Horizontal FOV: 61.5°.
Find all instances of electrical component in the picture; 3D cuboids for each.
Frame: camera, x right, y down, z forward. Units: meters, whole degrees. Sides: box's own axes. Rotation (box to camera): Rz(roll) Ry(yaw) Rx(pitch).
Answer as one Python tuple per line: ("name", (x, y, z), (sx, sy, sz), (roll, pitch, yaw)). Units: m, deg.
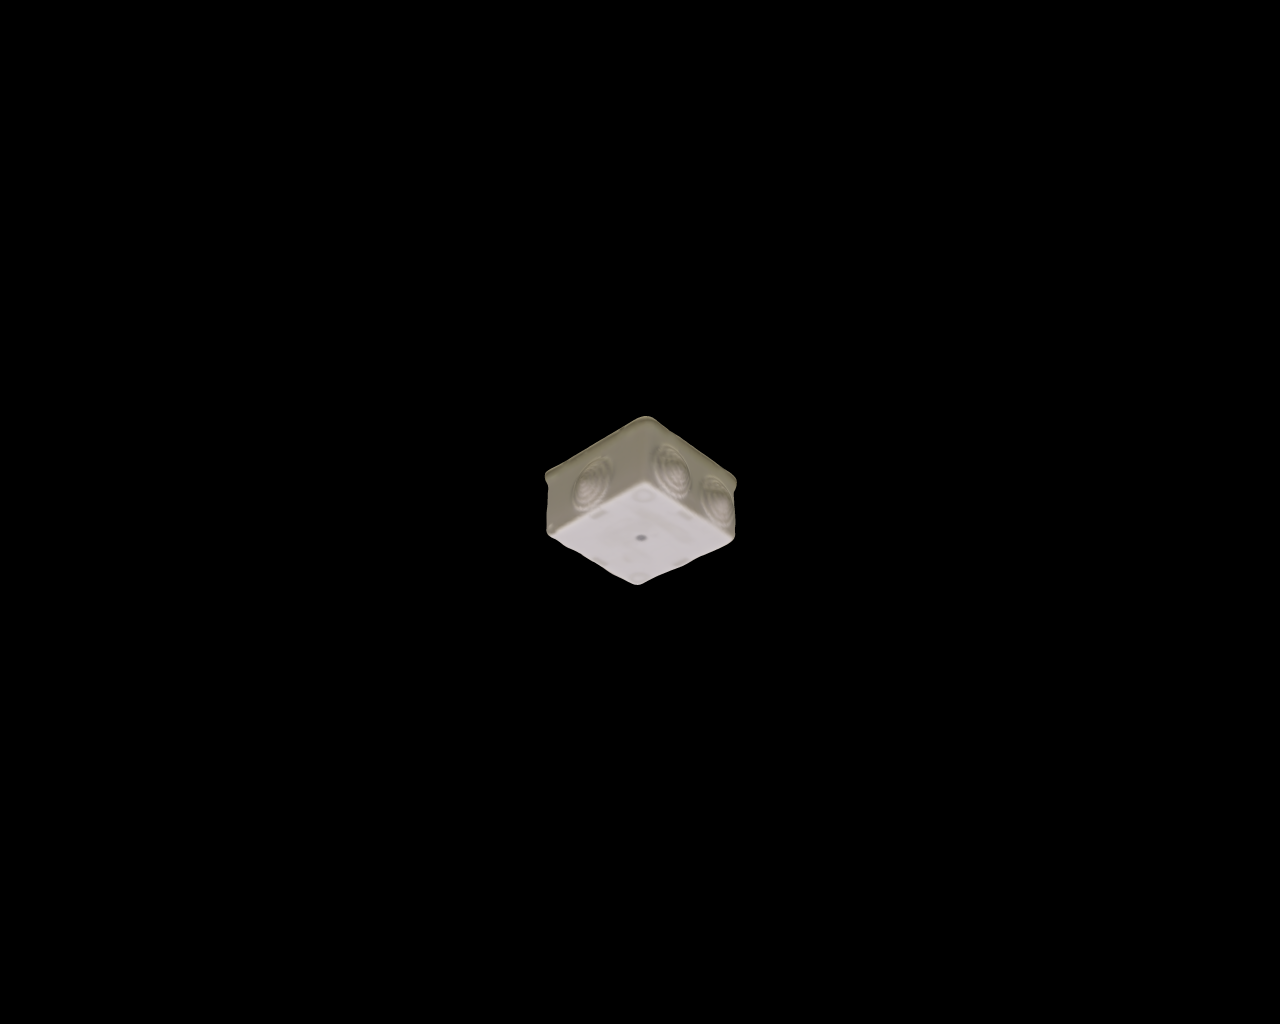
("electrical component", (0.001, -0.003, 0.650), (0.099, 0.048, 0.099), (-27, -44, 33))
